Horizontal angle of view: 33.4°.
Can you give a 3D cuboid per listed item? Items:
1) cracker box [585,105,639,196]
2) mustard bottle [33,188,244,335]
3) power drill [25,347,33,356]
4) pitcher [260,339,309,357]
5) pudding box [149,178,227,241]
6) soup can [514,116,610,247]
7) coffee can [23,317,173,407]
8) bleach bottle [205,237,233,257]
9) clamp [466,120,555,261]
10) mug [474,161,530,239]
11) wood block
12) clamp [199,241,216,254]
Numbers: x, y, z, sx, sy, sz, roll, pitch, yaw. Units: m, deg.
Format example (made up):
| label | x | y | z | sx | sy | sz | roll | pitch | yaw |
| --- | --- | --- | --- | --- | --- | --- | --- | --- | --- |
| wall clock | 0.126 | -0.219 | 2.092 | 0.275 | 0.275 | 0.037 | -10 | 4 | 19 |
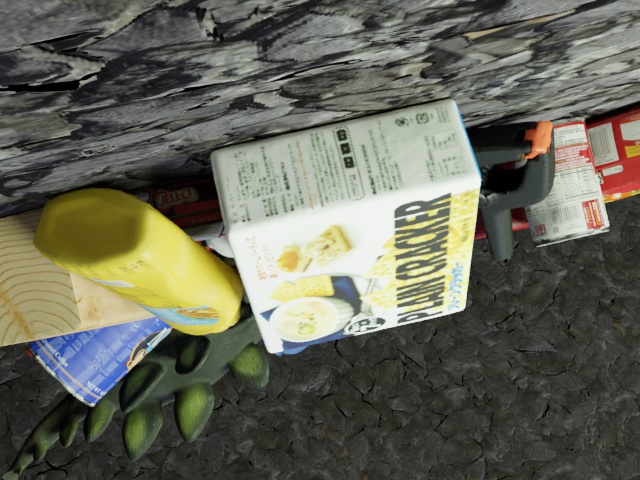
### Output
| label | x | y | z | sx | sy | sz | roll | pitch | yaw |
| --- | --- | --- | --- | --- | --- | --- | --- | --- | --- |
| cracker box | 0.359 | -0.097 | 0.966 | 0.213 | 0.072 | 0.164 | -11 | 177 | -36 |
| mustard bottle | -0.109 | 0.026 | 0.760 | 0.096 | 0.058 | 0.191 | 4 | 160 | 27 |
| power drill | -0.273 | 0.104 | 1.282 | 0.057 | 0.184 | 0.187 | -11 | 169 | 25 |
| pitcher | 0.016 | 0.034 | 1.364 | 0.243 | 0.149 | 0.144 | -33 | 168 | 38 |
| pudding box | -0.086 | -0.024 | 0.829 | 0.090 | 0.039 | 0.113 | -9 | 174 | -11 |
| soup can | 0.210 | -0.050 | 0.936 | 0.068 | 0.102 | 0.068 | -13 | 177 | -1 |
| coffee can | -0.200 | 0.073 | 1.017 | 0.140 | 0.103 | 0.103 | -44 | 180 | -6 |
| bleach bottle | -0.030 | -0.019 | 0.936 | 0.102 | 0.068 | 0.251 | -7 | 177 | -39 |
| clamp | 0.139 | -0.043 | 0.890 | 0.164 | 0.036 | 0.210 | 26 | 155 | -19 |
| mug | 0.159 | -0.045 | 1.027 | 0.117 | 0.081 | 0.093 | -15 | 176 | 36 |
| wood block | -0.192 | 0.028 | 0.852 | 0.090 | 0.091 | 0.206 | -13 | 178 | 14 |
| clamp | -0.067 | -0.006 | 1.285 | 0.171 | 0.039 | 0.120 | -19 | 176 | -43 |
